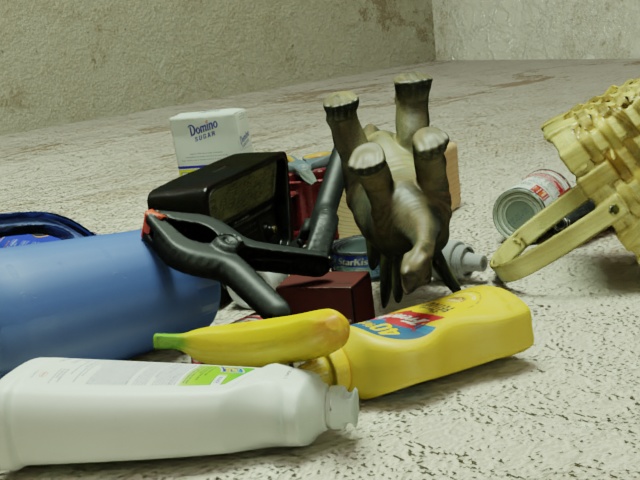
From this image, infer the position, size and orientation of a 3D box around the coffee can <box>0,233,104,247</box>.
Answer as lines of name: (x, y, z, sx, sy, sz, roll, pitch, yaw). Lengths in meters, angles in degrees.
coffee can: (-0.265, 0.039, 1.090, 0.141, 0.103, 0.102, 6, 18, 41)

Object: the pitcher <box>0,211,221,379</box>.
pitcher: (-0.217, 0.049, 0.952, 0.242, 0.149, 0.145, -14, 17, -42)

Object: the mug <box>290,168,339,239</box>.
mug: (-0.015, -0.041, 1.353, 0.093, 0.081, 0.117, 2, 15, 30)

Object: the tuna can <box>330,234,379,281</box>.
tuna can: (0.053, 0.019, 1.177, 0.086, 0.034, 0.086, -6, 13, 1)

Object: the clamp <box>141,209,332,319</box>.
clamp: (-0.074, 0.013, 0.947, 0.171, 0.039, 0.120, 29, 25, 16)

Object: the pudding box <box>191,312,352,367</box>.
pudding box: (-0.041, 0.092, 0.904, 0.114, 0.039, 0.089, 4, 17, 38)

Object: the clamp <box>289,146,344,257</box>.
clamp: (-0.008, 0.001, 1.159, 0.036, 0.165, 0.210, 20, 35, -7)

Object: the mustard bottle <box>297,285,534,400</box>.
mustard bottle: (0.068, 0.085, 0.846, 0.191, 0.058, 0.096, -14, 13, -27)

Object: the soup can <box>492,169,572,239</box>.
soup can: (0.252, -0.041, 1.260, 0.069, 0.068, 0.102, 2, 16, 30)

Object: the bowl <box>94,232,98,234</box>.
bowl: (-0.332, 0.034, 1.243, 0.162, 0.055, 0.162, -6, 14, 1)

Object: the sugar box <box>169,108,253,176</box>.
sugar box: (-0.126, -0.074, 1.335, 0.093, 0.176, 0.048, -1, 15, 21)

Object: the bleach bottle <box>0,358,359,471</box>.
bleach bottle: (-0.099, 0.122, 0.761, 0.251, 0.068, 0.102, -1, 12, 11)

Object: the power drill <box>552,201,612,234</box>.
power drill: (0.373, -0.036, 1.207, 0.188, 0.057, 0.184, 4, 17, 37)

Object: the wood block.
wood block: (0.104, -0.064, 1.375, 0.090, 0.091, 0.205, 1, 15, 27)

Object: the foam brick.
foam brick: (0.005, 0.060, 0.990, 0.078, 0.051, 0.052, -1, 16, 23)

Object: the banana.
banana: (-0.038, 0.076, 0.795, 0.198, 0.037, 0.069, -12, -6, 42)

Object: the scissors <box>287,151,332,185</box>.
scissors: (-0.005, -0.091, 1.338, 0.096, 0.016, 0.202, -13, 15, -20)
